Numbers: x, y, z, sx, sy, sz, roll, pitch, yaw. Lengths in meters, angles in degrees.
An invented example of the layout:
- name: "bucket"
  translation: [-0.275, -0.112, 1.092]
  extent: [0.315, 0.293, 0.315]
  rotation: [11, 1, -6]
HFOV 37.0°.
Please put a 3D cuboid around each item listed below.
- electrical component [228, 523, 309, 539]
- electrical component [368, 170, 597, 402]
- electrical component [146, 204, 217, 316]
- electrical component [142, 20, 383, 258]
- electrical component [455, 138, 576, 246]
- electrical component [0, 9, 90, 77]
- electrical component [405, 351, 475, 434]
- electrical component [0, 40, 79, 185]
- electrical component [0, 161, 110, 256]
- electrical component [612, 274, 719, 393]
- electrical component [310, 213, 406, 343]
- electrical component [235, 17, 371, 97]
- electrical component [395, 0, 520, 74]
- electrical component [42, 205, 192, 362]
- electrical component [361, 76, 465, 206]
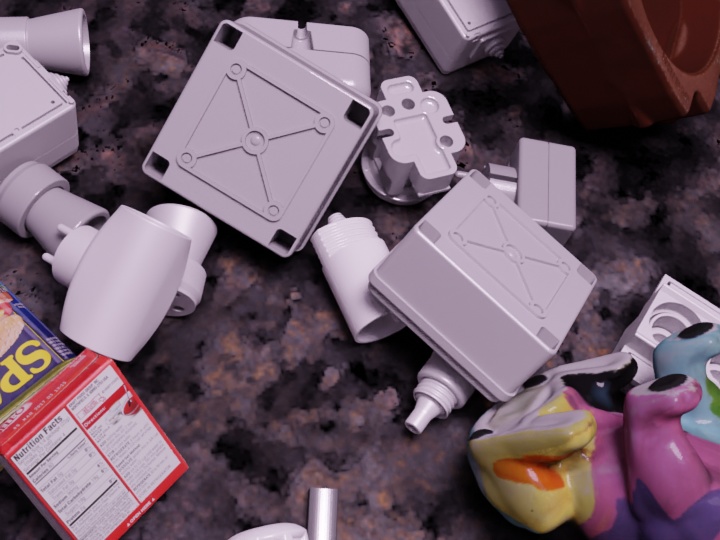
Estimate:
- name: "electrical component"
  translation: [-0.047, 0.169, 0.575]
  extent: [0.048, 0.048, 0.062]
  rotation: [-9, 72, -16]
- name: "electrical component"
  translation: [0.076, 0.007, 0.648]
  extent: [0.109, 0.056, 0.109]
  rotation: [42, 35, 3]
- name: "electrical component"
  translation: [-0.114, -0.006, 0.651]
  extent: [0.045, 0.045, 0.055]
  rotation: [12, 61, -5]
- name: "electrical component"
  translation: [-0.059, -0.081, 0.663]
  extent: [0.109, 0.056, 0.108]
  rotation: [31, 101, 0]
- name: "electrical component"
  translation: [0.100, -0.050, 0.717]
  extent: [0.077, 0.047, 0.065]
  rotation: [10, 61, -6]
- name: "electrical component"
  translation: [-0.214, -0.149, 0.709]
  extent: [0.065, 0.044, 0.044]
  rotation: [-3, 63, -7]
- name: "electrical component"
  translation: [0.049, 0.072, 0.650]
  extent: [0.035, 0.035, 0.061]
  rotation: [36, 64, 8]
- name: "electrical component"
  translation: [-0.219, -0.089, 0.664]
  extent: [0.096, 0.061, 0.062]
  rotation: [-39, 76, -26]
- name: "electrical component"
  translation: [-0.187, -0.034, 0.651]
  extent: [0.055, 0.045, 0.045]
  rotation: [36, 62, 9]
- name: "electrical component"
  translation: [0.220, 0.071, 0.669]
  extent: [0.121, 0.063, 0.078]
  rotation: [34, 61, 7]
- name: "electrical component"
  translation: [0.000, 0.000, 0.673]
  extent: [0.043, 0.043, 0.081]
  rotation: [-18, 67, -20]
- name: "electrical component"
  translation: [-0.042, -0.127, 0.725]
  extent: [0.095, 0.053, 0.059]
  rotation: [4, 62, -10]
- name: "electrical component"
  translation: [0.074, -0.188, 0.781]
  extent: [0.062, 0.061, 0.096]
  rotation: [-27, 79, -23]
- name: "electrical component"
  translation: [-0.145, 0.000, 0.606]
  extent: [0.079, 0.043, 0.077]
  rotation: [27, 90, 21]
- name: "electrical component"
  translation: [0.032, -0.079, 0.713]
  extent: [0.058, 0.057, 0.078]
  rotation: [-15, 67, -18]
